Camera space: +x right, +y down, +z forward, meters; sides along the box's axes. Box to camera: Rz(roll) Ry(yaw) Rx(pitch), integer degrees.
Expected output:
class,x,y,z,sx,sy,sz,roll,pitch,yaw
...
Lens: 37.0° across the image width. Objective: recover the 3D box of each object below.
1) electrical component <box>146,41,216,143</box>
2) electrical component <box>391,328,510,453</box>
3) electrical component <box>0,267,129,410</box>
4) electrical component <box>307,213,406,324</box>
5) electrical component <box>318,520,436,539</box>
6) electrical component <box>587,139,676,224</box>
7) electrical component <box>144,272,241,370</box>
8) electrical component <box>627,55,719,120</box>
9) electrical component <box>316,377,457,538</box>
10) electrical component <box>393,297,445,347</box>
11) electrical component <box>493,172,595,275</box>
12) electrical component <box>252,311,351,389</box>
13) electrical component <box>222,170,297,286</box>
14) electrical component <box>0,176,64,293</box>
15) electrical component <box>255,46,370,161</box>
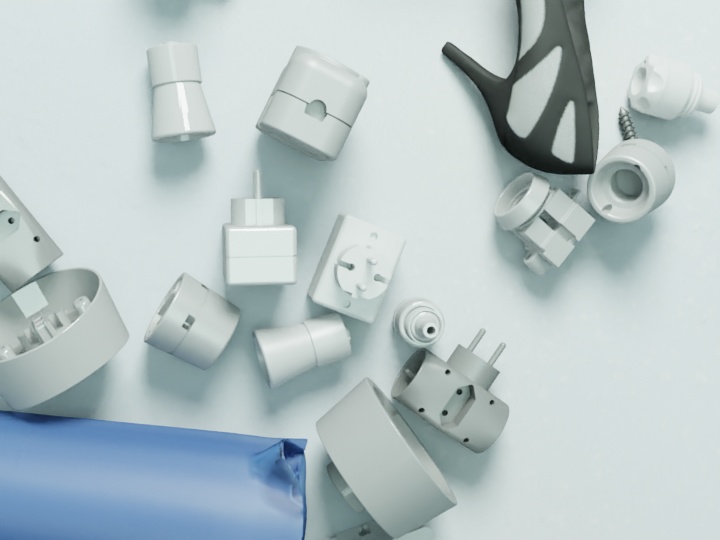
class,x,y,z,sx,sy,sz,roll,pitch,yaw
electrical component,-0.125,-0.123,0.735,0.044,0.044,0.065,-8,92,-8
electrical component,0.076,0.081,0.785,0.077,0.043,0.079,35,89,-11
electrical component,-0.205,0.045,0.711,0.099,0.099,0.064,-31,105,-5
electrical component,0.000,0.000,0.748,0.047,0.077,0.065,22,92,-11
electrical component,0.012,0.216,0.781,0.089,0.056,0.050,-18,98,-7
electrical component,0.195,-0.063,0.777,0.055,0.047,0.055,10,112,27
electrical component,-0.115,0.037,0.745,0.047,0.055,0.055,31,90,-14
electrical component,0.233,-0.131,0.791,0.062,0.043,0.043,14,93,-12
electrical component,0.012,0.136,0.750,0.060,0.108,0.108,-36,100,2
electrical component,0.044,0.039,0.767,0.035,0.061,0.035,-1,95,-8
electrical component,0.131,-0.039,0.783,0.055,0.048,0.066,39,88,-18
electrical component,-0.039,0.054,0.766,0.065,0.044,0.044,-17,98,-12
electrical component,-0.070,-0.031,0.739,0.047,0.066,0.076,-1,96,-9
electrical component,-0.255,-0.017,0.721,0.079,0.043,0.077,-38,100,-4
electrical component,-0.032,-0.111,0.723,0.054,0.095,0.059,26,91,-11
